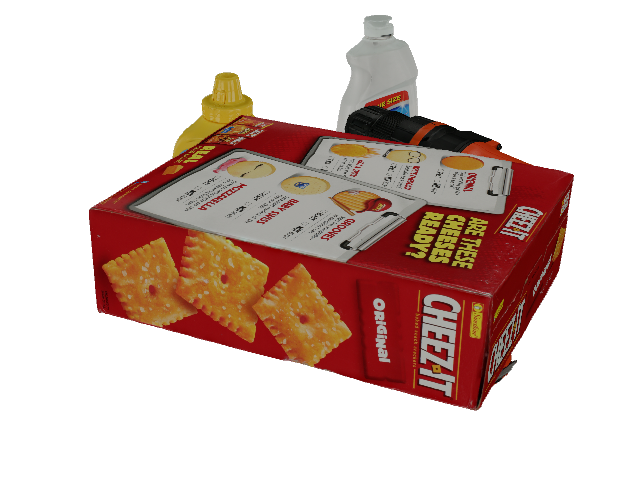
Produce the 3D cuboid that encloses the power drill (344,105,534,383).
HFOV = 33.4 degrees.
[{"bbox_3d":[0.085,0.006,0.779,0.057,0.188,0.185,-24,39,-36],"label":"power drill"}]

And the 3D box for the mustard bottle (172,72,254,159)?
[{"bbox_3d":[-0.077,-0.045,0.884,0.096,0.192,0.058,15,31,25],"label":"mustard bottle"}]

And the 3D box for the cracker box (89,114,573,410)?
[{"bbox_3d":[0.010,0.002,0.578,0.214,0.072,0.164,13,28,22],"label":"cracker box"}]

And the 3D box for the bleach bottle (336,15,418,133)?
[{"bbox_3d":[0.056,-0.118,1.164,0.102,0.251,0.068,-6,26,-9],"label":"bleach bottle"}]
